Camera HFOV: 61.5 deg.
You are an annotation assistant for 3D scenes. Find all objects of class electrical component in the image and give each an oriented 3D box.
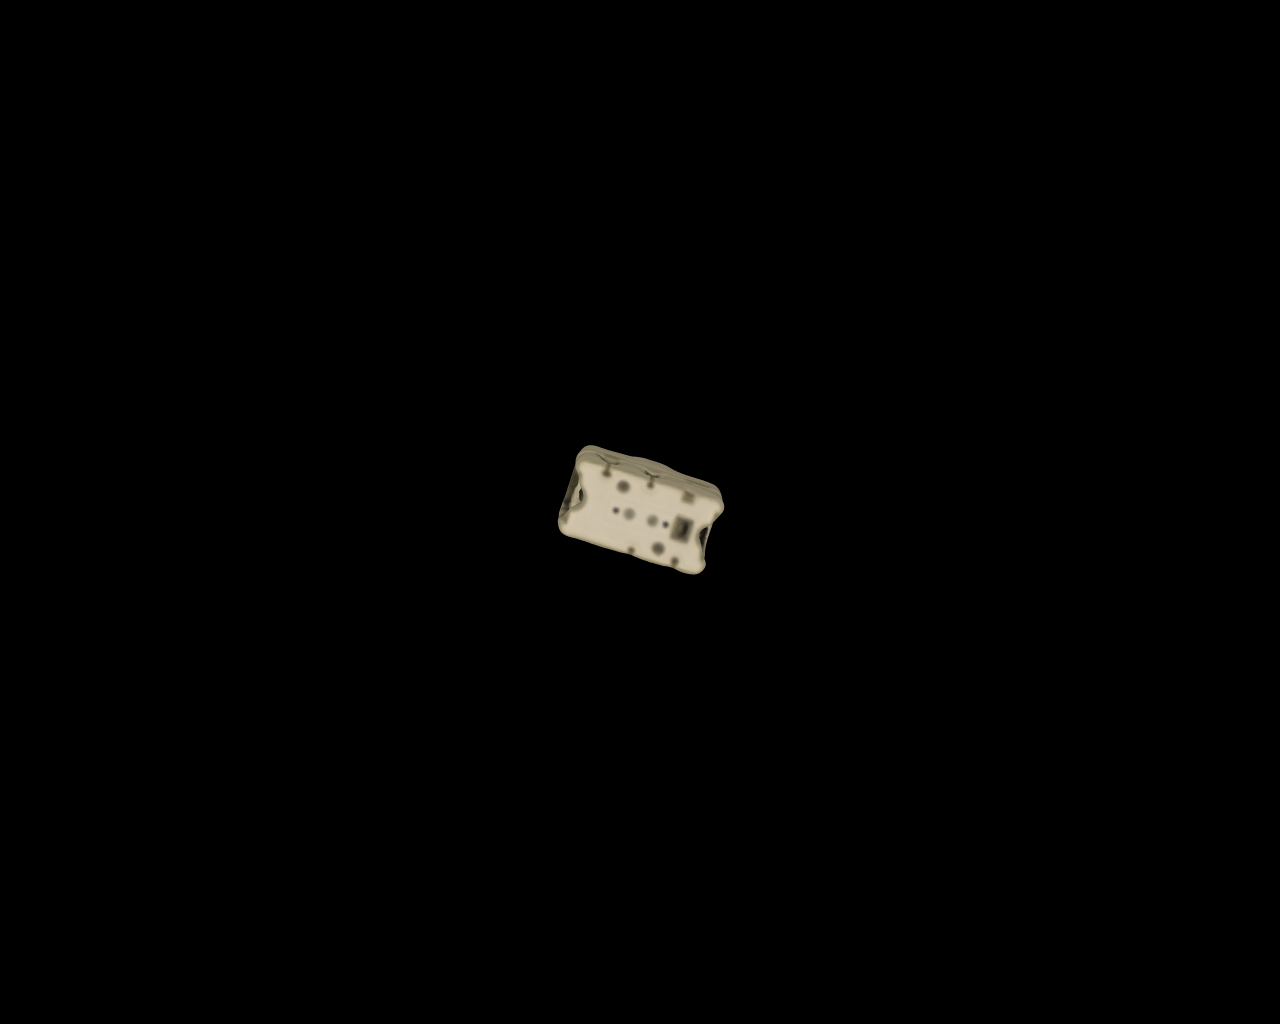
[{"bbox_3d":[0.001,-0.003,0.650,0.089,0.050,0.056,18,11,-4],"label":"electrical component"}]
